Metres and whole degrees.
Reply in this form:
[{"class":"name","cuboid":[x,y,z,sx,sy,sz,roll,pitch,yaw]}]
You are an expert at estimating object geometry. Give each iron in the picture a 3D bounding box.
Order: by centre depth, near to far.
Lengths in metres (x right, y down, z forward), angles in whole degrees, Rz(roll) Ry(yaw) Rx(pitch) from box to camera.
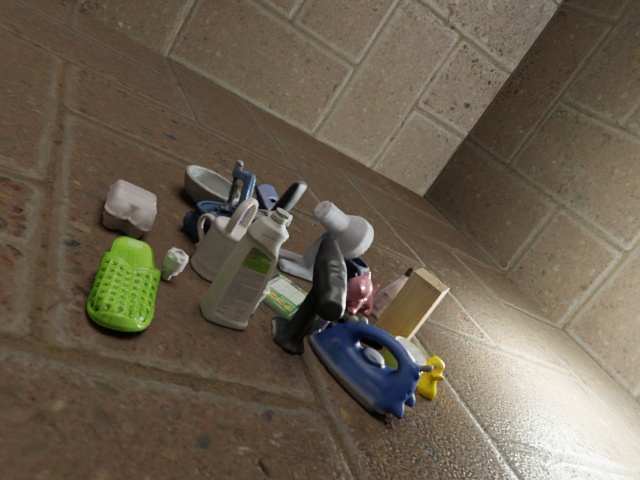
[{"class":"iron","cuboid":[0.104,0.239,1.185,0.257,0.141,0.119,40,18,18]}]

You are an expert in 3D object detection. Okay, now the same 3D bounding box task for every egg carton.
[{"class":"egg carton","cuboid":[-0.401,-0.066,1.210,0.107,0.069,0.150,26,19,-26]}]

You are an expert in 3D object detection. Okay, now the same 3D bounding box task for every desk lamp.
[{"class":"desk lamp","cuboid":[0.014,0.005,1.535,0.204,0.213,0.117,21,21,-37]}]

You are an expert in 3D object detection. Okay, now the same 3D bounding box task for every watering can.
[{"class":"watering can","cuboid":[-0.182,-0.004,1.229,0.173,0.194,0.101,31,17,-11]}]

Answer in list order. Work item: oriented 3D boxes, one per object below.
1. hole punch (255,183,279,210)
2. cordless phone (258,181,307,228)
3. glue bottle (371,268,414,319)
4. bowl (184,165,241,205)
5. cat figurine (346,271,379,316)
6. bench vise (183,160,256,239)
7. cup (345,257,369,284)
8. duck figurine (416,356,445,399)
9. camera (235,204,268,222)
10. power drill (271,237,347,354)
[{"class":"hole punch","cuboid":[-0.159,-0.111,1.745,0.101,0.091,0.109,39,18,17]},{"class":"cordless phone","cuboid":[-0.125,-0.100,1.614,0.094,0.185,0.148,42,19,26]},{"class":"glue bottle","cuboid":[0.206,0.147,1.574,0.078,0.173,0.037,45,20,32]},{"class":"bowl","cuboid":[-0.303,-0.129,1.555,0.168,0.074,0.167,31,17,-10]},{"class":"cat figurine","cuboid":[0.113,0.137,1.525,0.128,0.117,0.067,12,28,-52]},{"class":"bench vise","cuboid":[-0.188,-0.063,1.338,0.208,0.219,0.121,29,17,-16]},{"class":"cup","cuboid":[0.081,0.098,1.610,0.092,0.095,0.117,27,18,-23]},{"class":"duck figurine","cuboid":[0.259,0.314,1.366,0.078,0.086,0.104,25,19,-28]},{"class":"camera","cuboid":[-0.203,-0.044,1.464,0.137,0.100,0.142,19,23,-41]},{"class":"power drill","cuboid":[-0.016,0.119,1.177,0.076,0.208,0.229,28,18,-20]}]
